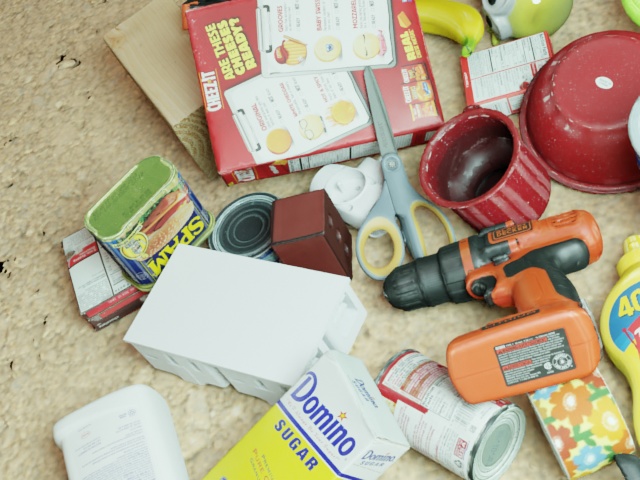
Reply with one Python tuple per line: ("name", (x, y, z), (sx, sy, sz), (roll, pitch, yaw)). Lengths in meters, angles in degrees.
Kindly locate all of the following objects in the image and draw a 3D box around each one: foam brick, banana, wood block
("foam brick", (-0.006, 0.001, 0.956), (0.051, 0.078, 0.053), (-13, 52, 16))
("banana", (0.100, -0.225, 1.092), (0.069, 0.037, 0.198), (-26, 31, -34))
("wood block", (-0.142, -0.168, 1.147), (0.091, 0.090, 0.206), (-37, 47, -4))

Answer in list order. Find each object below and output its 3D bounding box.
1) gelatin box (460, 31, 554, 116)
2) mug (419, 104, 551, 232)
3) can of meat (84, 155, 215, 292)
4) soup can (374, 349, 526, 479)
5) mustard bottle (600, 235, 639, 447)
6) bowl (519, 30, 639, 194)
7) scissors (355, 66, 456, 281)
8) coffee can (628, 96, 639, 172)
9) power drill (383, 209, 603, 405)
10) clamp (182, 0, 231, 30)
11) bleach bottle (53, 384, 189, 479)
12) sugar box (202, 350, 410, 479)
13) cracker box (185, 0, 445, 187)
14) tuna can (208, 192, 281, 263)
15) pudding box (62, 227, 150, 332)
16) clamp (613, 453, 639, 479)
("gelatin box", (0.181, -0.153, 1.012), (0.089, 0.030, 0.073), (-14, 49, 15))
("mug", (0.143, -0.062, 0.914), (0.093, 0.081, 0.117), (-24, 53, 27))
("can of meat", (-0.158, -0.017, 0.992), (0.058, 0.084, 0.102), (31, 72, 38))
("soup can", (0.095, 0.133, 0.808), (0.102, 0.068, 0.068), (26, 69, 38))
("mustard bottle", (0.258, 0.073, 0.779), (0.096, 0.058, 0.191), (-23, 48, 17))
("bowl", (0.248, -0.123, 0.915), (0.162, 0.055, 0.162), (-8, 65, 17))
("scissors", (0.050, -0.050, 0.942), (0.096, 0.016, 0.202), (-28, 77, -3))
("coffee can", (0.294, -0.047, 0.798), (0.103, 0.140, 0.103), (-14, 50, 17))
("power drill", (0.133, 0.047, 0.818), (0.184, 0.057, 0.187), (-19, 23, 14))
("clamp", (-0.056, -0.259, 1.156), (0.165, 0.036, 0.209), (23, 35, 35))
("bleach bottle", (-0.145, 0.241, 0.851), (0.102, 0.068, 0.251), (-28, 50, 6))
("sugar box", (-0.020, 0.175, 0.808), (0.176, 0.048, 0.093), (-50, 44, 19))
("cracker box", (-0.005, -0.154, 1.009), (0.213, 0.072, 0.164), (-13, 79, 0))
("tuna can", (-0.062, -0.004, 1.017), (0.086, 0.033, 0.086), (-14, 50, 17))
("pudding box", (-0.203, 0.024, 1.064), (0.090, 0.039, 0.113), (-28, 50, 2))
("clamp", (0.225, 0.232, 0.684), (0.172, 0.039, 0.120), (39, 95, 36))
